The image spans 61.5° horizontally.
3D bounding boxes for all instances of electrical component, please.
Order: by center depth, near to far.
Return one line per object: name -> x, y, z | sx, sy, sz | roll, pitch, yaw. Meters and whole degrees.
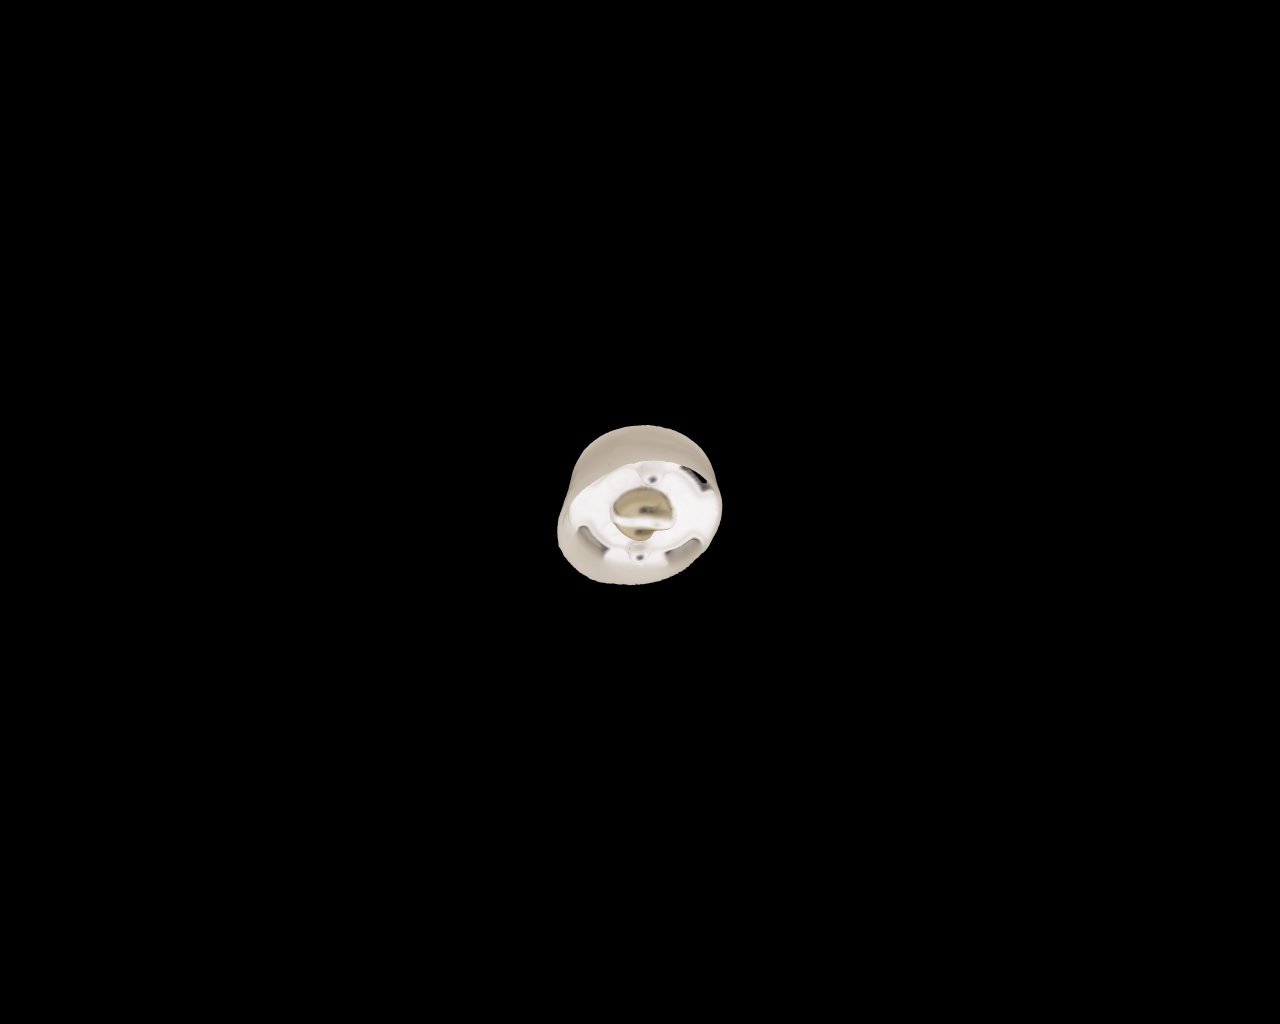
electrical component -> 0.001, -0.003, 0.650 | 0.099, 0.099, 0.064 | 0, 38, 0
